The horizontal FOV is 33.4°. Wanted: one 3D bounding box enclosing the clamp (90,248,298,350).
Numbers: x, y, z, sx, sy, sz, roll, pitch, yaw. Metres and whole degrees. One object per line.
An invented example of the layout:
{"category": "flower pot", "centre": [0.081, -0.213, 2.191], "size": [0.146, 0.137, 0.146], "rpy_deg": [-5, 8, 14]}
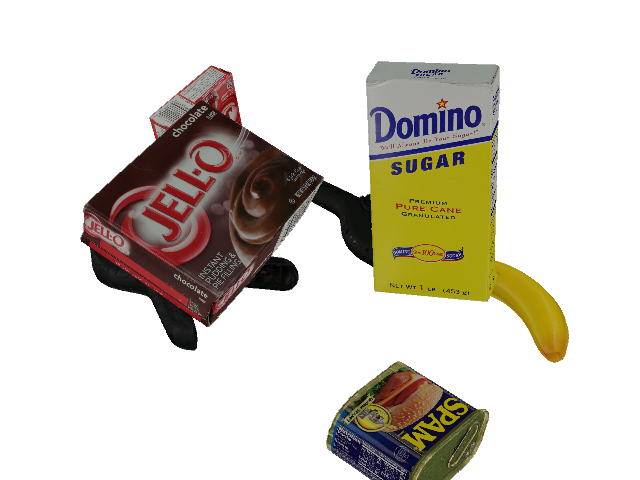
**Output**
{"category": "clamp", "centre": [-0.104, 0.018, 0.796], "size": [0.120, 0.039, 0.172], "rpy_deg": [-17, 37, -41]}

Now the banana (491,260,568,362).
{"category": "banana", "centre": [0.191, 0.061, 1.060], "size": [0.069, 0.037, 0.198], "rpy_deg": [-33, 36, -17]}

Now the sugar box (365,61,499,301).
{"category": "sugar box", "centre": [0.084, -0.043, 0.797], "size": [0.093, 0.176, 0.048], "rpy_deg": [4, 30, 16]}

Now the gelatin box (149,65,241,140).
{"category": "gelatin box", "centre": [-0.114, -0.109, 1.001], "size": [0.030, 0.073, 0.089], "rpy_deg": [29, 59, 27]}

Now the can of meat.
{"category": "can of meat", "centre": [0.067, 0.148, 0.828], "size": [0.084, 0.057, 0.101], "rpy_deg": [30, 39, 29]}

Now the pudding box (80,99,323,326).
{"category": "pudding box", "centre": [-0.066, -0.018, 0.603], "size": [0.090, 0.039, 0.113], "rpy_deg": [33, 49, 8]}

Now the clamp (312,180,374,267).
{"category": "clamp", "centre": [0.043, -0.034, 1.169], "size": [0.164, 0.210, 0.036], "rpy_deg": [-11, -37, -21]}
